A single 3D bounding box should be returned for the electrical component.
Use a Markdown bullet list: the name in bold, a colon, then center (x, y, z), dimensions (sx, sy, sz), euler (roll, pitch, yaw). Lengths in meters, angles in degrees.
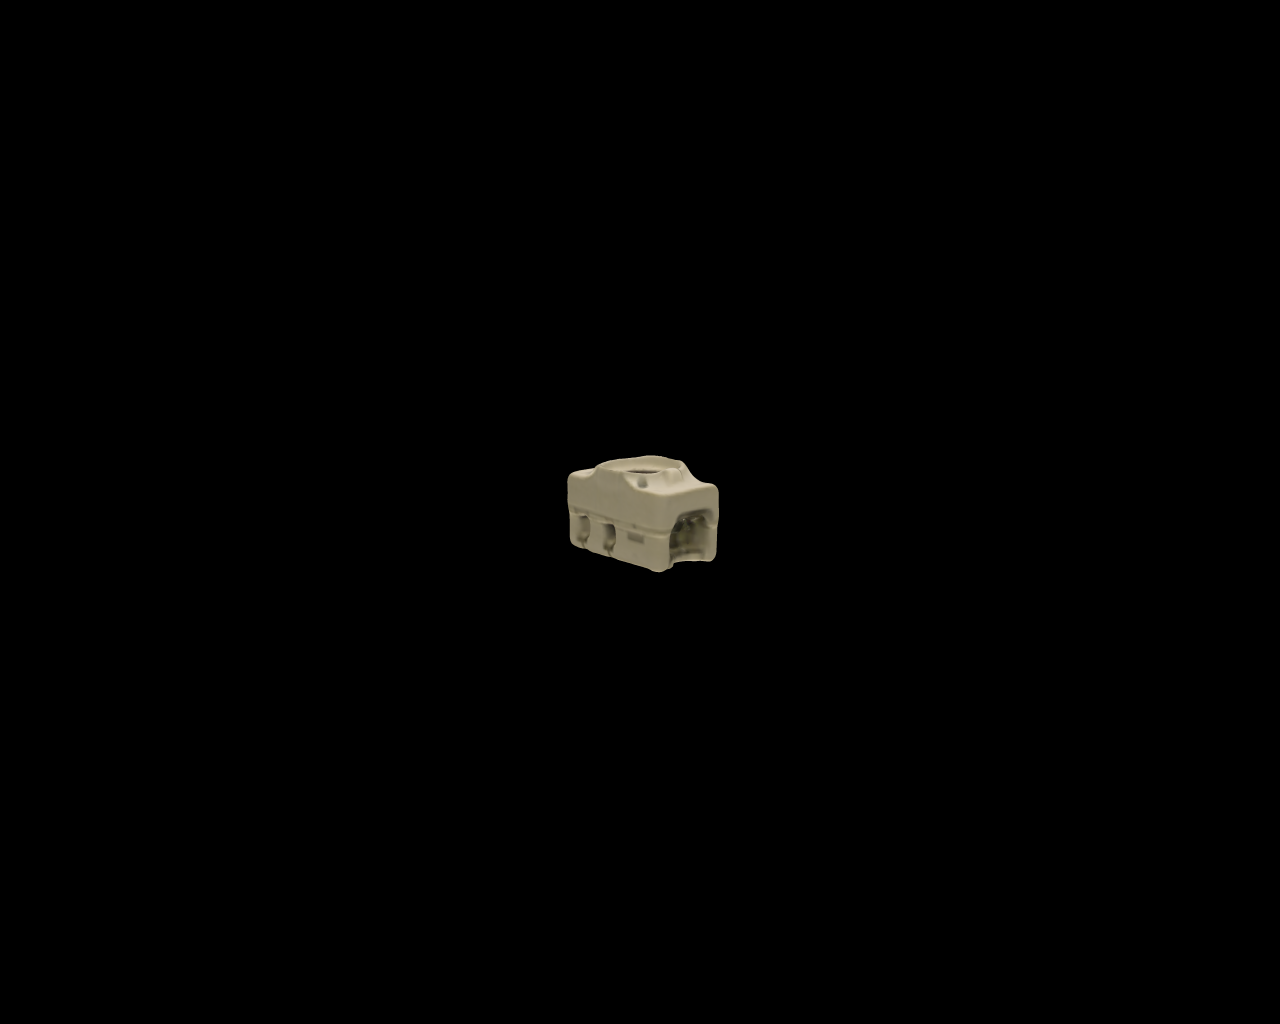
- **electrical component**: center (0.001, -0.003, 0.650), dimensions (0.050, 0.055, 0.089), euler (-11, 17, -38)
